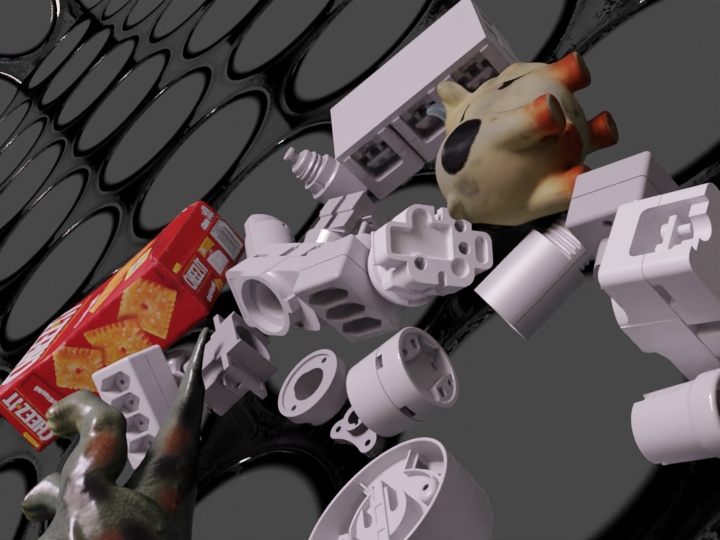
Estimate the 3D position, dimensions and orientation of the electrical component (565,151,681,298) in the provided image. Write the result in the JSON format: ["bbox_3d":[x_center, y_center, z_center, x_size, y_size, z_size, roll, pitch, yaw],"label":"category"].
[{"bbox_3d":[0.146,-0.010,0.574,0.047,0.066,0.076,-19,39,42],"label":"electrical component"}]

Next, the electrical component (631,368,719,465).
[{"bbox_3d":[0.154,0.069,0.493,0.046,0.040,0.040,-25,35,46],"label":"electrical component"}]

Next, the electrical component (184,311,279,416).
[{"bbox_3d":[-0.103,0.075,0.841,0.064,0.042,0.081,-44,27,9],"label":"electrical component"}]

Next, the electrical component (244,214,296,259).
[{"bbox_3d":[-0.076,-0.020,0.921,0.043,0.043,0.081,-41,29,13],"label":"electrical component"}]

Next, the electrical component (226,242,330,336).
[{"bbox_3d":[-0.054,0.014,0.813,0.089,0.050,0.056,0,27,47],"label":"electrical component"}]

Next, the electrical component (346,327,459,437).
[{"bbox_3d":[0.025,0.070,0.657,0.047,0.055,0.055,-35,30,30],"label":"electrical component"}]

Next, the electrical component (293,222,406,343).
[{"bbox_3d":[0.000,0.000,0.766,0.047,0.066,0.076,-20,39,41],"label":"electrical component"}]

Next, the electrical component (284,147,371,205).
[{"bbox_3d":[-0.028,-0.076,0.895,0.040,0.078,0.040,-50,19,24],"label":"electrical component"}]

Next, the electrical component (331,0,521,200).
[{"bbox_3d":[0.054,-0.135,0.865,0.150,0.062,0.089,-37,29,19],"label":"electrical component"}]

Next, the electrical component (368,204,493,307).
[{"bbox_3d":[0.040,-0.008,0.719,0.057,0.078,0.058,146,126,-60],"label":"electrical component"}]

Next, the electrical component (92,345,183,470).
[{"bbox_3d":[-0.157,0.103,0.856,0.047,0.083,0.076,-26,-2,36],"label":"electrical component"}]

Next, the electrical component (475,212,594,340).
[{"bbox_3d":[0.111,-0.002,0.637,0.081,0.043,0.043,-46,28,3],"label":"electrical component"}]

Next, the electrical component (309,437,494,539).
[{"bbox_3d":[0.019,0.136,0.568,0.099,0.064,0.099,-34,31,24],"label":"electrical component"}]

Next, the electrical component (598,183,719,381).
[{"bbox_3d":[0.158,0.009,0.508,0.056,0.089,0.050,-14,43,47],"label":"electrical component"}]

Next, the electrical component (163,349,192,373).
[{"bbox_3d":[-0.163,0.088,0.917,0.061,0.035,0.035,-15,42,48],"label":"electrical component"}]

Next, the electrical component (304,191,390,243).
[{"bbox_3d":[-0.014,-0.026,0.842,0.066,0.048,0.055,-10,39,49],"label":"electrical component"}]
